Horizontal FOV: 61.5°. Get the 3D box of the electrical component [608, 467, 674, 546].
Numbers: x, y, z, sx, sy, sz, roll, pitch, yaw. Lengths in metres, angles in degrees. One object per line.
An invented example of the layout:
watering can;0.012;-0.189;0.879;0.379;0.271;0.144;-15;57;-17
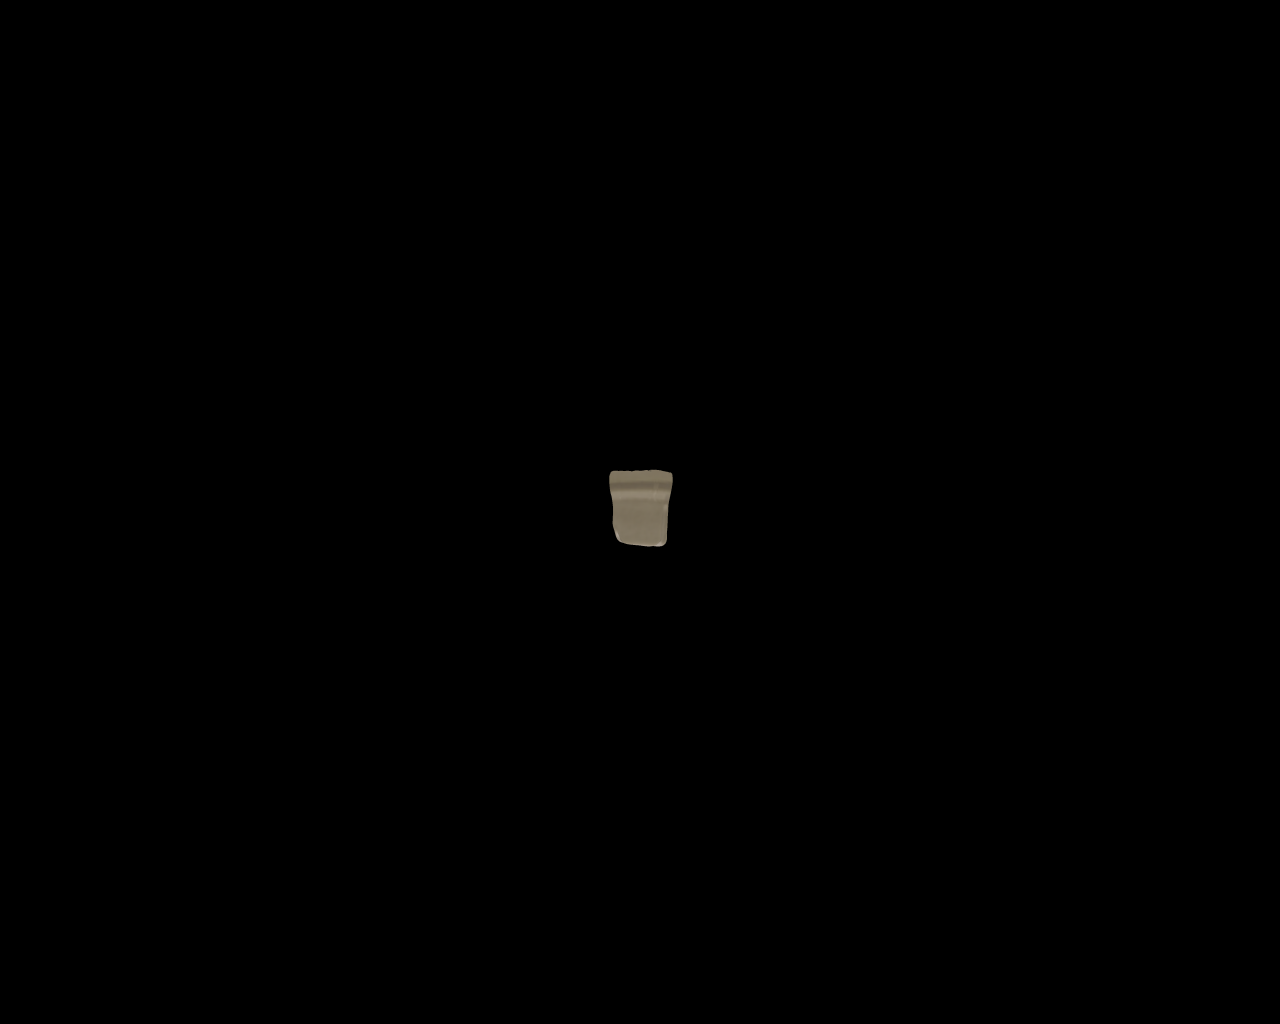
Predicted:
electrical component;0.001;-0.003;0.650;0.040;0.046;0.040;0;-2;0
